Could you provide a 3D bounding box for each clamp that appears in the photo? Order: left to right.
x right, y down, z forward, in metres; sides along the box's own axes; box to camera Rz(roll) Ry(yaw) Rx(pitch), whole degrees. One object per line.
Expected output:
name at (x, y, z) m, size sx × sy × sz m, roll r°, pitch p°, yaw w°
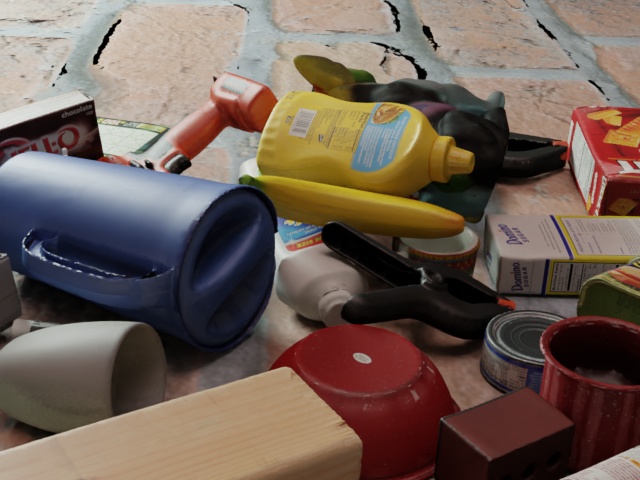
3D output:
clamp at (0.080, 0.047, 0.856) m, size 0.171 × 0.039 × 0.120 m, roll 19°, pitch 35°, yaw -11°
clamp at (0.179, -0.092, 1.195) m, size 0.210 × 0.036 × 0.164 m, roll 2°, pitch 27°, yaw -4°

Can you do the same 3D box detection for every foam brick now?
foam brick at (0.122, 0.141, 0.707) m, size 0.078 × 0.053 × 0.051 m, roll -15°, pitch 32°, yaw -30°

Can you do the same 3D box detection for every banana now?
banana at (0.022, -0.025, 0.908) m, size 0.197 × 0.037 × 0.070 m, roll 9°, pitch 6°, yaw -13°

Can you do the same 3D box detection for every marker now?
marker at (-0.182, 0.078, 0.839) m, size 0.121 × 0.020 × 0.020 m, roll 5°, pitch 27°, yaw 6°

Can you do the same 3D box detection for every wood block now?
wood block at (-0.088, 0.155, 0.615) m, size 0.205 × 0.090 × 0.091 m, roll -13°, pitch 31°, yaw -29°

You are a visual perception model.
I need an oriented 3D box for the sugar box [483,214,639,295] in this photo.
sugar box at (0.244, 0.014, 0.983) m, size 0.176 × 0.048 × 0.093 m, roll -1°, pitch 26°, yaw 1°

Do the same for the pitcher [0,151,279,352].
pitcher at (-0.168, 0.000, 0.874) m, size 0.243 × 0.149 × 0.145 m, roll 14°, pitch 66°, yaw 30°

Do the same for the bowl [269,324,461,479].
bowl at (0.026, 0.107, 0.763) m, size 0.162 × 0.055 × 0.162 m, roll 3°, pitch 27°, yaw -2°

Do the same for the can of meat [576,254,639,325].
can of meat at (0.273, 0.058, 0.872) m, size 0.102 × 0.057 × 0.083 m, roll 26°, pitch 28°, yaw 38°

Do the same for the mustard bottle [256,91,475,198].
mustard bottle at (0.045, -0.082, 0.964) m, size 0.192 × 0.058 × 0.096 m, roll 10°, pitch 56°, yaw 22°

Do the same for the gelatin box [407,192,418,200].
gelatin box at (0.059, -0.042, 1.092) m, size 0.089 × 0.030 × 0.073 m, roll -3°, pitch 27°, yaw -17°

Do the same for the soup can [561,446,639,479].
soup can at (0.173, 0.168, 0.640) m, size 0.102 × 0.068 × 0.069 m, roll -13°, pitch 31°, yaw -30°

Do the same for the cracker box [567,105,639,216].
cracker box at (0.363, -0.075, 1.143) m, size 0.164 × 0.072 × 0.213 m, roll 3°, pitch 27°, yaw 2°

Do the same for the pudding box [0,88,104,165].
pudding box at (-0.277, -0.092, 1.071) m, size 0.113 × 0.090 × 0.039 m, roll -26°, pitch 43°, yaw -28°

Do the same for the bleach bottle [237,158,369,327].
bleach bottle at (-0.006, 0.001, 0.965) m, size 0.102 × 0.068 × 0.251 m, roll -5°, pitch 30°, yaw -14°

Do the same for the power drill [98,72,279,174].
power drill at (-0.125, -0.084, 1.044) m, size 0.187 × 0.057 × 0.185 m, roll -38°, pitch 34°, yaw -15°

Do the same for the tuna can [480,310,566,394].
tuna can at (0.170, 0.089, 0.835) m, size 0.086 × 0.034 × 0.086 m, roll 2°, pitch 26°, yaw -1°

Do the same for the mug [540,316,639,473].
mug at (0.206, 0.112, 0.739) m, size 0.117 × 0.081 × 0.093 m, roll 6°, pitch 27°, yaw 6°
